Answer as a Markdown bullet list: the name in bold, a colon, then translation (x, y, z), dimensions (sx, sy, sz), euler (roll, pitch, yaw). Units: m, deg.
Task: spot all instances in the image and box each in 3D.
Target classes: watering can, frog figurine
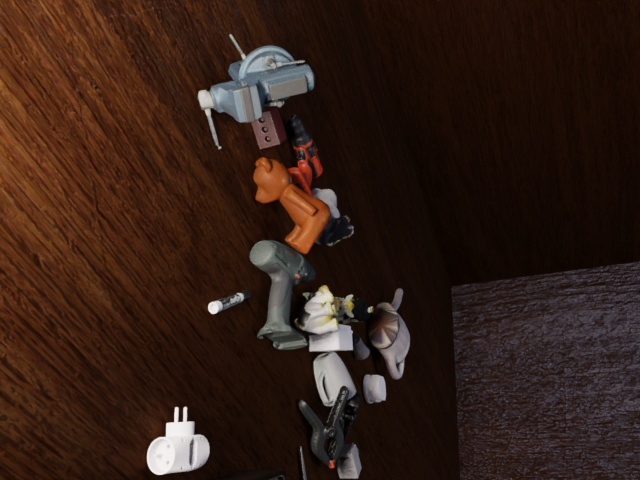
- **watering can**: translation (0.237, 0.279, 1.713), dimensions (0.220, 0.103, 0.356), euler (54, 32, -47)
- **frog figurine**: translation (0.004, -0.067, 1.330), dimensions (0.162, 0.122, 0.136), euler (49, 15, 29)
